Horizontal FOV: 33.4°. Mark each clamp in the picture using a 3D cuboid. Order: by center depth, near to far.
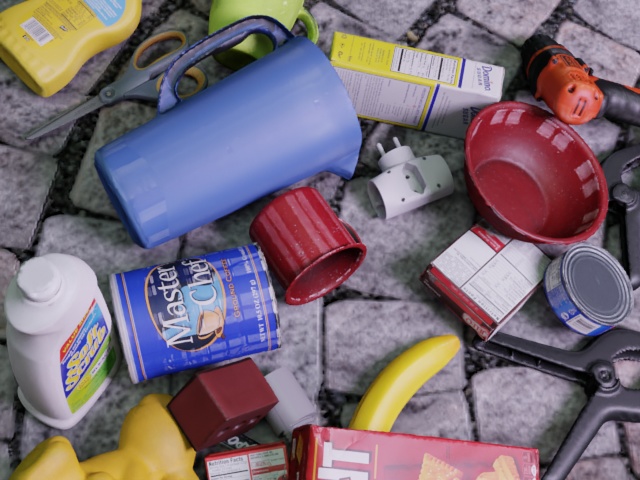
[{"bbox_3d":[0.258,0.130,1.022,0.209,0.036,0.165,-20,64,-16],"label":"clamp"},{"bbox_3d":[0.298,-0.040,1.097,0.120,0.039,0.171,27,66,6],"label":"clamp"}]

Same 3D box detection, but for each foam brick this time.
[{"bbox_3d":[-0.086,0.145,0.945,0.051,0.053,0.078,52,30,18],"label":"foam brick"}]

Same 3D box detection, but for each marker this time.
[{"bbox_3d":[-0.067,0.190,0.978,0.121,0.020,0.020,27,68,7],"label":"marker"}]

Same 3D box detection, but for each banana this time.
[{"bbox_3d":[0.067,0.164,0.994,0.069,0.037,0.197,29,68,-11],"label":"banana"}]

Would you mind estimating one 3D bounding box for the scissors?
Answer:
[{"bbox_3d":[-0.200,-0.142,1.108,0.096,0.016,0.201,39,70,11],"label":"scissors"}]

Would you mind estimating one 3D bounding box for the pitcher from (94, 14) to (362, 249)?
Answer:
[{"bbox_3d":[-0.095,-0.100,1.039,0.242,0.145,0.149,-28,49,-12],"label":"pitcher"}]

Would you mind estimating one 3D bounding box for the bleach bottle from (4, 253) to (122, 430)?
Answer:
[{"bbox_3d":[-0.221,0.080,0.885,0.068,0.251,0.102,33,69,9],"label":"bleach bottle"}]

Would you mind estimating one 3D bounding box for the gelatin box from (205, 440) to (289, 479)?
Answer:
[{"bbox_3d":[-0.059,0.228,0.944,0.073,0.030,0.089,-9,85,-4],"label":"gelatin box"}]

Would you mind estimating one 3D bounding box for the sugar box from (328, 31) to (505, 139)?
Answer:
[{"bbox_3d":[0.092,-0.156,1.097,0.176,0.093,0.048,10,65,-1],"label":"sugar box"}]

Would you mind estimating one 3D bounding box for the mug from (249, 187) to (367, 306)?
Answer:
[{"bbox_3d":[-0.007,0.001,1.033,0.117,0.093,0.081,-14,60,-44],"label":"mug"}]

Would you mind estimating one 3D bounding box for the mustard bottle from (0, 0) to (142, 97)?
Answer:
[{"bbox_3d":[-0.247,-0.240,1.122,0.191,0.058,0.096,-42,78,-19],"label":"mustard bottle"}]

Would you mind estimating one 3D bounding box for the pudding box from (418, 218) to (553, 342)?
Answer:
[{"bbox_3d":[0.165,0.032,1.041,0.090,0.039,0.113,44,56,12],"label":"pudding box"}]

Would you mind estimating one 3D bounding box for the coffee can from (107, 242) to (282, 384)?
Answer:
[{"bbox_3d":[-0.116,0.066,0.981,0.140,0.103,0.103,-13,69,-10],"label":"coffee can"}]

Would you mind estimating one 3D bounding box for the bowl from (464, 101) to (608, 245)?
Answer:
[{"bbox_3d":[0.200,-0.055,1.045,0.162,0.055,0.162,12,58,-20],"label":"bowl"}]

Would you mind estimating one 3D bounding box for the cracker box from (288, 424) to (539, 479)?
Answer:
[{"bbox_3d":[0.080,0.251,0.913,0.213,0.072,0.164,8,73,-13],"label":"cracker box"}]

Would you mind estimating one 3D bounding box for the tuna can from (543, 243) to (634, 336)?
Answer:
[{"bbox_3d":[0.257,0.048,1.024,0.086,0.034,0.086,15,57,-24],"label":"tuna can"}]

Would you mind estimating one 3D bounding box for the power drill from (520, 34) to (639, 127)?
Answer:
[{"bbox_3d":[0.306,-0.153,1.107,0.187,0.057,0.184,12,29,-9],"label":"power drill"}]
